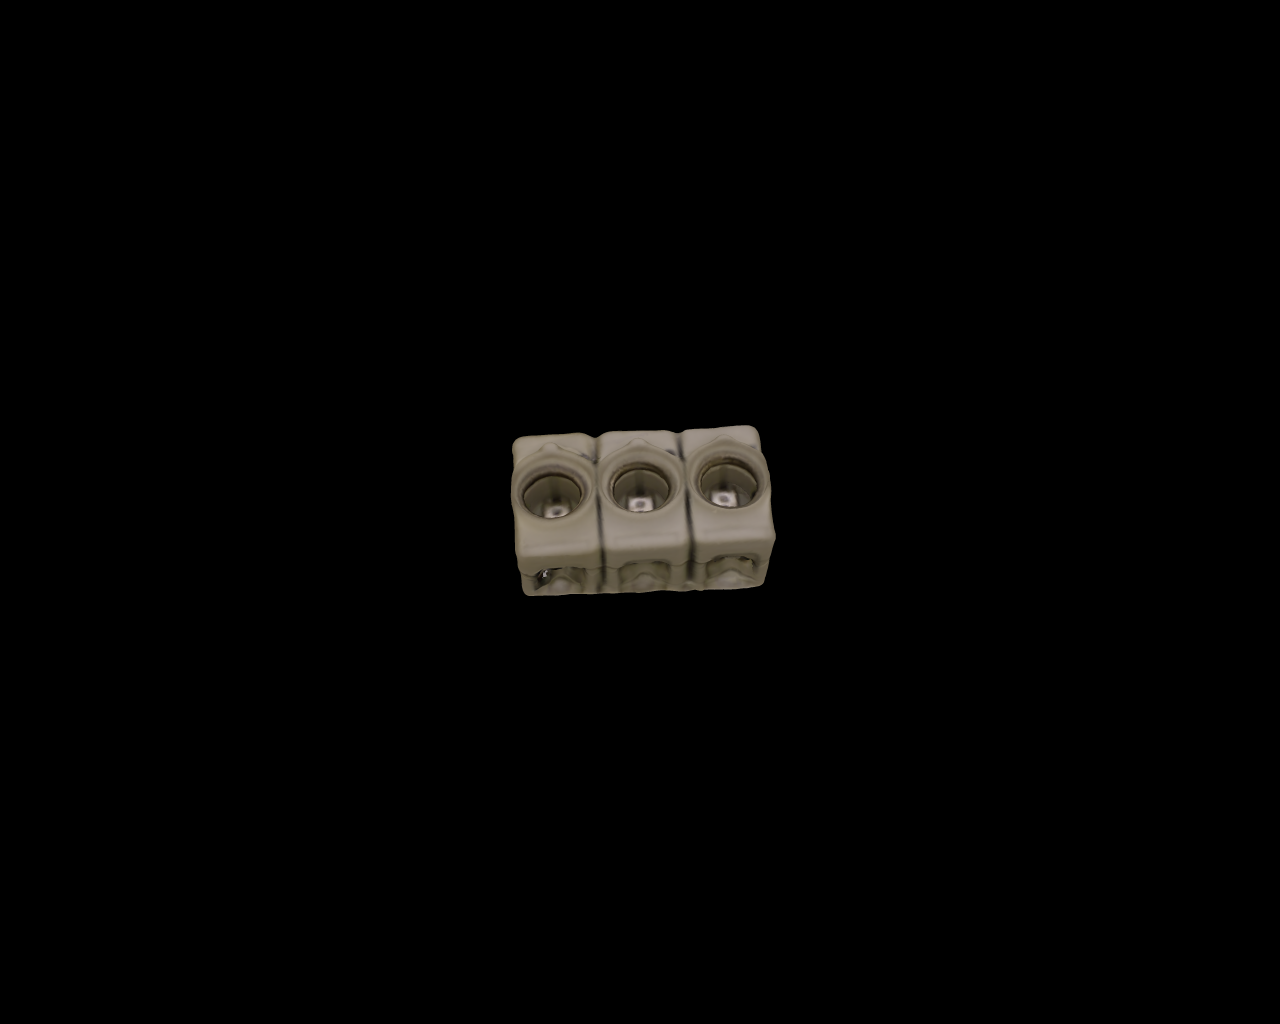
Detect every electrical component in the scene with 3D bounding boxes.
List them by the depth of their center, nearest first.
[{"bbox_3d":[0.001,-0.003,0.650,0.150,0.090,0.061,-3,-34,-2],"label":"electrical component"}]
